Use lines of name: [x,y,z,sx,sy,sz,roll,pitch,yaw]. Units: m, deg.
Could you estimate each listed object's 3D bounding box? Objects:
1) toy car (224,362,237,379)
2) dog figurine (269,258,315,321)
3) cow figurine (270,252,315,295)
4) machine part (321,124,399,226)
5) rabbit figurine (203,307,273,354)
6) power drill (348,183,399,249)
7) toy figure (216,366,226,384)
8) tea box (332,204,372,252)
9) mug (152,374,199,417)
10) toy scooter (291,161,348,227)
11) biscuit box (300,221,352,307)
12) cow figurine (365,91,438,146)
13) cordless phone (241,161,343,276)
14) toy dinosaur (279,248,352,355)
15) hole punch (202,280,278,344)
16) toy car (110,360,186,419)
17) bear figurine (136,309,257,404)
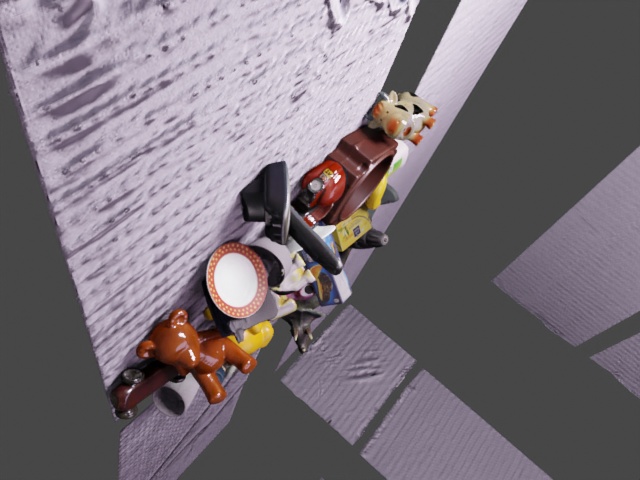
toy car: [-0.227,0.282,1.361,0.056,0.073,0.201,-40,165,-44]
dog figurine: [-0.071,0.104,1.315,0.191,0.108,0.219,-36,180,4]
cow figurine: [-0.082,0.064,1.125,0.098,0.068,0.167,-36,-159,-9]
machine part: [0.069,-0.135,1.139,0.201,0.087,0.201,-35,162,-49]
rabbit figurine: [-0.171,0.149,1.128,0.162,0.122,0.173,-7,122,-61]
power drill: [0.139,-0.058,1.474,0.232,0.086,0.207,-5,-130,51]
toy figure: [-0.265,0.314,1.294,0.154,0.064,0.057,-172,-90,-69]
tea box: [0.047,-0.030,1.332,0.098,0.068,0.169,-4,-160,35]
mug: [-0.311,0.334,1.192,0.109,0.081,0.107,-62,174,30]
toy scooter: [-0.025,-0.068,1.016,0.135,0.075,0.183,-36,167,-50]
biscuit box: [0.005,0.045,1.200,0.063,0.202,0.059,-13,-167,31]
cow figurine: [0.168,-0.255,1.099,0.085,0.127,0.195,-56,-178,31]
cordless phone: [-0.032,-0.021,0.845,0.089,0.184,0.146,-42,167,-19]
toy dinosaur: [0.001,0.115,1.515,0.404,0.131,0.192,-59,-168,-6]
hole punch: [-0.156,0.113,0.964,0.092,0.142,0.116,-25,172,40]
toy car: [-0.305,0.247,0.990,0.202,0.053,0.089,-33,139,-62]
bear figurine: [-0.214,0.201,0.938,0.120,0.132,0.195,-45,159,-5]
